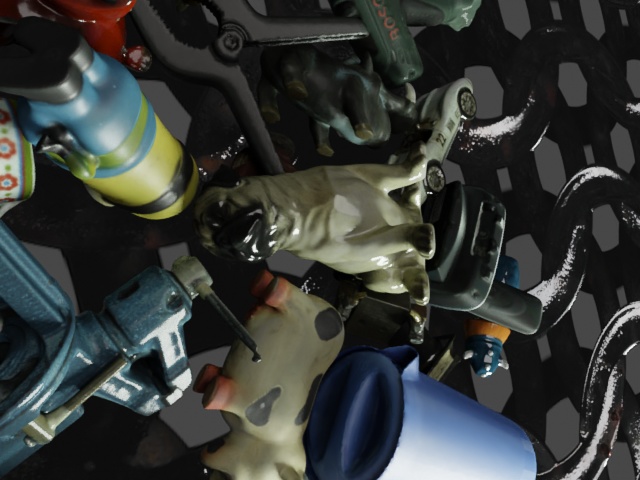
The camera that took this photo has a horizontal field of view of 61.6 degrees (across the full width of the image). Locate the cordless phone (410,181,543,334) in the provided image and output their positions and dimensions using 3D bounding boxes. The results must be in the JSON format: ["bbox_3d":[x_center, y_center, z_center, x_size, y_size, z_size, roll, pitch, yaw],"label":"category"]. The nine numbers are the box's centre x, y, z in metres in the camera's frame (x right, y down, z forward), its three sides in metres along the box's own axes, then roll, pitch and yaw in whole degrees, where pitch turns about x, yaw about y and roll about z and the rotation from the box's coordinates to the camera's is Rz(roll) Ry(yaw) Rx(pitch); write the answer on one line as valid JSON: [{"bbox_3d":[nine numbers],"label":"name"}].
[{"bbox_3d":[0.195,0.023,0.626,0.184,0.089,0.146,23,71,-15],"label":"cordless phone"}]

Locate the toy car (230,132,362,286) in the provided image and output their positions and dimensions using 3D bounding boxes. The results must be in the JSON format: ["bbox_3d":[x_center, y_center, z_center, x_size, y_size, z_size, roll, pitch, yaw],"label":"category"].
[{"bbox_3d":[-0.002,-0.026,0.543,0.202,0.053,0.089,34,63,-26],"label":"toy car"}]

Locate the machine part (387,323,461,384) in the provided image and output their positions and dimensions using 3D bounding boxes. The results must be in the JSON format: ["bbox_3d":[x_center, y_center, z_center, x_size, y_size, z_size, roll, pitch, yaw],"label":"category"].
[{"bbox_3d":[0.108,0.114,0.609,0.084,0.039,0.138,-46,112,-22],"label":"machine part"}]

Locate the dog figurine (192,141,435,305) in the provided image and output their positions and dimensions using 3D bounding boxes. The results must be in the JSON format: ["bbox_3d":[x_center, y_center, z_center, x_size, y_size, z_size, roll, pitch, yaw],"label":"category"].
[{"bbox_3d":[-0.001,-0.006,0.481,0.172,0.191,0.121,77,12,-53],"label":"dog figurine"}]

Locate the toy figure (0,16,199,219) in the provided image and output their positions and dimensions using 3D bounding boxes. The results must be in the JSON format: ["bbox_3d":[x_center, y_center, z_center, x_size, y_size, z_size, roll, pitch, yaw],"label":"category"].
[{"bbox_3d":[-0.146,-0.069,0.378,0.089,0.180,0.082,37,76,13],"label":"toy figure"}]

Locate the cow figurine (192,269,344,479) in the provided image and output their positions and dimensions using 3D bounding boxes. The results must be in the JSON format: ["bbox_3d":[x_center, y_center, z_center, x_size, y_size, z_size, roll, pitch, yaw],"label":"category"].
[{"bbox_3d":[-0.041,0.138,0.468,0.127,0.085,0.195,31,78,-17],"label":"cow figurine"}]

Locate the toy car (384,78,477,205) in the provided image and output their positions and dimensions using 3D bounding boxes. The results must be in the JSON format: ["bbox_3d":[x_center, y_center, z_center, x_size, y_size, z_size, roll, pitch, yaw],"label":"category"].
[{"bbox_3d":[0.122,-0.112,0.626,0.056,0.074,0.202,39,63,-25],"label":"toy car"}]

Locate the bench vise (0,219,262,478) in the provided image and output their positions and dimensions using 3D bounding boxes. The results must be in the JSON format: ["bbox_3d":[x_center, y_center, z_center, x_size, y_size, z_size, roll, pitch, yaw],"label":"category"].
[{"bbox_3d":[-0.180,0.047,0.335,0.224,0.129,0.240,-29,132,-11],"label":"bench vise"}]

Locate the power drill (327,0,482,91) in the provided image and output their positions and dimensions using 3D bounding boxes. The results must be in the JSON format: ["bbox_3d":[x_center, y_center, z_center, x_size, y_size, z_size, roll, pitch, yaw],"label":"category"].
[{"bbox_3d":[0.092,-0.305,0.631,0.207,0.086,0.231,-31,103,-38],"label":"power drill"}]

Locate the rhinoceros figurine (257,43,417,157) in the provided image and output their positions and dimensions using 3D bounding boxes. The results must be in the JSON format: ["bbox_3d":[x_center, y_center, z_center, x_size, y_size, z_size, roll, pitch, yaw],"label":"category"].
[{"bbox_3d":[0.021,-0.151,0.569,0.190,0.073,0.112,17,63,-31],"label":"rhinoceros figurine"}]

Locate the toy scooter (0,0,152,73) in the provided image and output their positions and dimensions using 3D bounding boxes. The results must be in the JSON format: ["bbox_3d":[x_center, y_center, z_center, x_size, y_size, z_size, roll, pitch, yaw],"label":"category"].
[{"bbox_3d":[-0.194,-0.160,0.377,0.135,0.184,0.075,44,56,-74],"label":"toy scooter"}]

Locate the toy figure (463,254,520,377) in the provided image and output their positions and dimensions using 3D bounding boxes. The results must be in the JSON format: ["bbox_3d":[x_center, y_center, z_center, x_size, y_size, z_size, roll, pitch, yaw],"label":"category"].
[{"bbox_3d":[0.214,0.094,0.672,0.057,0.064,0.154,48,56,-65],"label":"toy figure"}]

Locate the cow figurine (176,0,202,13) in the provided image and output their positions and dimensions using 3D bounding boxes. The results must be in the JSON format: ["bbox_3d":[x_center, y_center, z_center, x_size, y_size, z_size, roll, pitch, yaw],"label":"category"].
[{"bbox_3d":[-0.145,-0.248,0.462,0.167,0.068,0.098,23,76,-27],"label":"cow figurine"}]

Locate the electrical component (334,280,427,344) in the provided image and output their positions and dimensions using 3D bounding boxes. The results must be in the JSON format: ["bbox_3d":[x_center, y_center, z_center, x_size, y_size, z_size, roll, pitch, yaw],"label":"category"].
[{"bbox_3d":[0.054,0.074,0.534,0.102,0.078,0.045,23,38,-12],"label":"electrical component"}]
